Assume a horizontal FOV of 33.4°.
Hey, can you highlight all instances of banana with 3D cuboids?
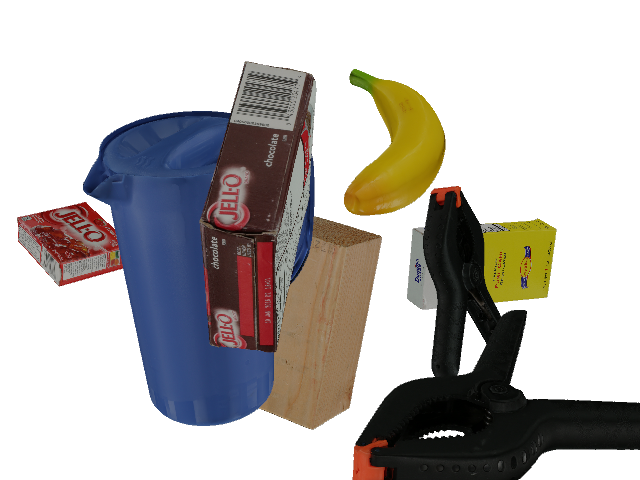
[{"bbox_3d":[0.052,-0.064,0.731,0.069,0.037,0.197,3,30,1],"label":"banana"}]

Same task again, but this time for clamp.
[{"bbox_3d":[0.121,0.041,0.956,0.039,0.171,0.120,-11,13,33],"label":"clamp"},{"bbox_3d":[0.100,0.097,0.628,0.209,0.036,0.165,-11,25,-26],"label":"clamp"}]

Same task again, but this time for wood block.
[{"bbox_3d":[-0.007,0.087,1.175,0.090,0.206,0.090,17,16,25],"label":"wood block"}]

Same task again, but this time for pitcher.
[{"bbox_3d":[-0.088,0.022,0.870,0.149,0.243,0.145,4,29,13],"label":"pitcher"}]

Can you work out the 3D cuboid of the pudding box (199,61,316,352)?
[{"bbox_3d":[-0.029,-0.016,0.519,0.039,0.113,0.090,9,-41,4],"label":"pudding box"}]

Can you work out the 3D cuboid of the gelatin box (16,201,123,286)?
[{"bbox_3d":[-0.232,0.001,0.999,0.073,0.030,0.089,-16,40,-36],"label":"gelatin box"}]

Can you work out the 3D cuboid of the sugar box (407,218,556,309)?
[{"bbox_3d":[0.193,0.028,1.277,0.176,0.093,0.048,-6,20,-24],"label":"sugar box"}]
